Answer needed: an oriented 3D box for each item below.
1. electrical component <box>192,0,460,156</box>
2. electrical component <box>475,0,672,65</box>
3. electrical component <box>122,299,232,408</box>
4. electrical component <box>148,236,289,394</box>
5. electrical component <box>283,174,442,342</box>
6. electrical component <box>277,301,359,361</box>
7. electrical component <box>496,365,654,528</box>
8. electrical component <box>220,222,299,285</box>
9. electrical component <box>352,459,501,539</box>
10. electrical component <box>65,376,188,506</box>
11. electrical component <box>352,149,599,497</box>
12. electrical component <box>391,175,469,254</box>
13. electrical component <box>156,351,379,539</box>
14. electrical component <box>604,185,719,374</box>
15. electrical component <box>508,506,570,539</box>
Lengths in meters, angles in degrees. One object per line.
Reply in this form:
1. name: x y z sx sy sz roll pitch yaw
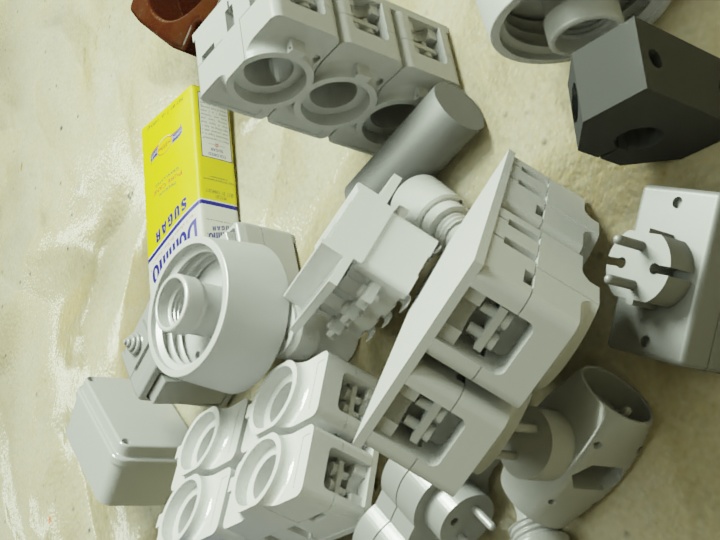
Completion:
1. electrical component: -0.020 -0.133 0.702 0.089 0.150 0.061 -37 51 41
2. electrical component: 0.114 -0.150 0.574 0.108 0.108 0.060 -29 64 45
3. electrical component: -0.140 0.069 0.847 0.061 0.096 0.061 -58 41 25
4. electrical component: -0.106 0.028 0.744 0.108 0.060 0.108 -19 64 45
5. electrical component: 0.000 0.000 0.674 0.078 0.063 0.121 -59 4 -21
6. electrical component: -0.035 0.043 0.752 0.045 0.055 0.045 -18 67 48
7. electrical component: 0.098 0.089 0.547 0.077 0.079 0.043 -58 41 24
8. electrical component: -0.084 0.020 0.818 0.062 0.061 0.096 -40 51 39
9. electrical component: 0.052 0.134 0.617 0.074 0.052 0.138 41 113 49
10. electrical component: -0.194 0.143 0.913 0.113 0.078 0.057 43 117 49
11. electrical component: 0.066 0.020 0.546 0.105 0.060 0.186 -59 0 24
12. electrical component: 0.051 -0.029 0.673 0.078 0.040 0.040 45 116 48
13. electrical component: -0.068 0.138 0.737 0.186 0.060 0.105 -34 35 43
14. electrical component: 0.144 0.001 0.514 0.047 0.076 0.083 14 92 53
15. electrical component: 0.095 0.146 0.573 0.035 0.035 0.061 -45 45 36
